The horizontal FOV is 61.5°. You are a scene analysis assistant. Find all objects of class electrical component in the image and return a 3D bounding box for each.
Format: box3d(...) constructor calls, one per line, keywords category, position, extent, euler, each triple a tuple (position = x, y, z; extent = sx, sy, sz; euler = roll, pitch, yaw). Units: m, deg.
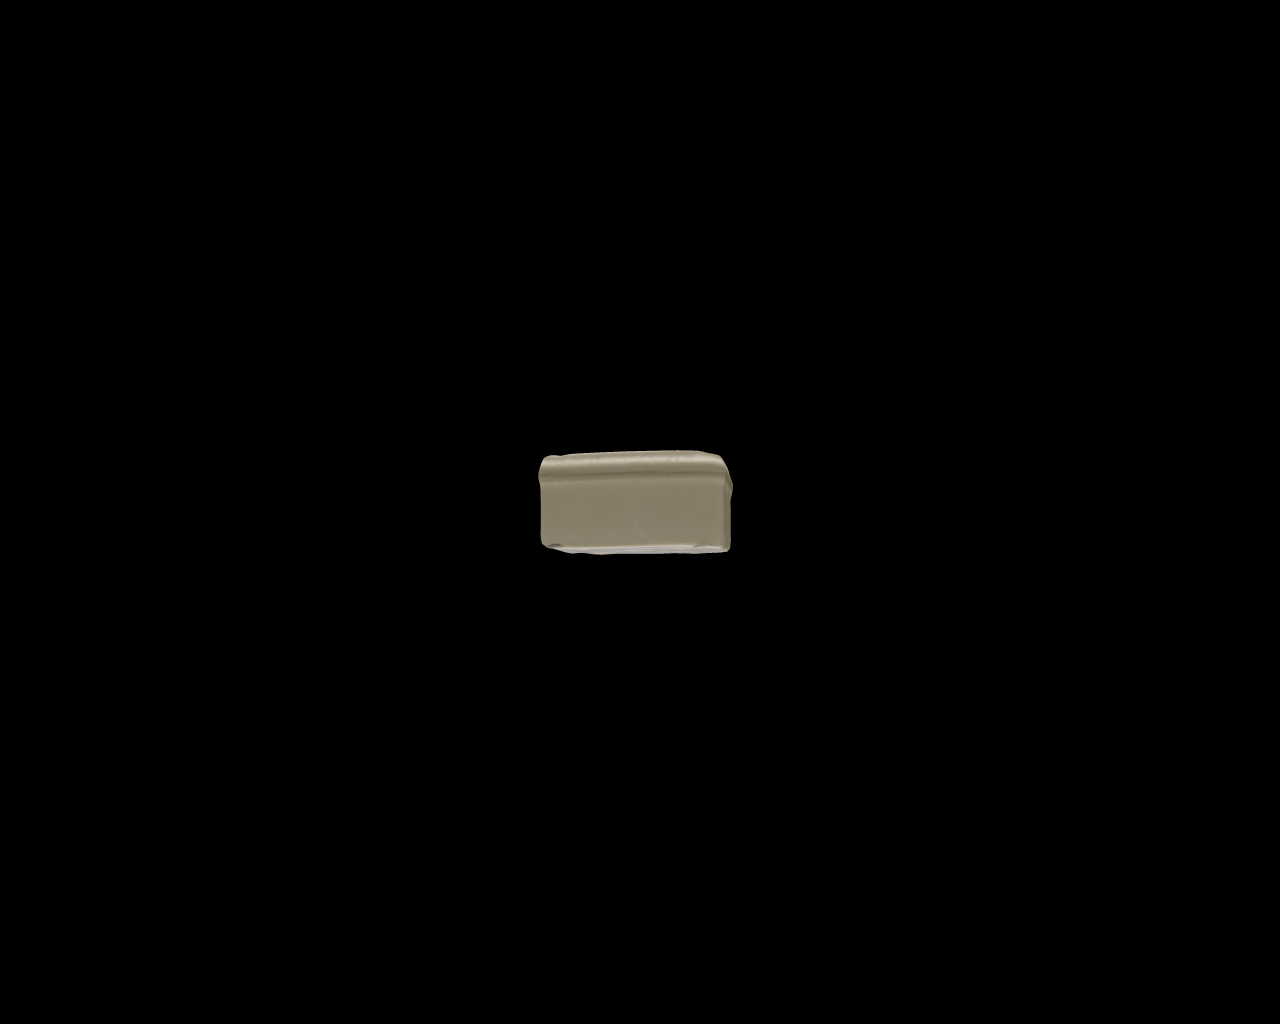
box3d(category="electrical component", position=(0.001, -0.003, 0.650), extent=(0.109, 0.056, 0.108), euler=(-1, -4, 7))
